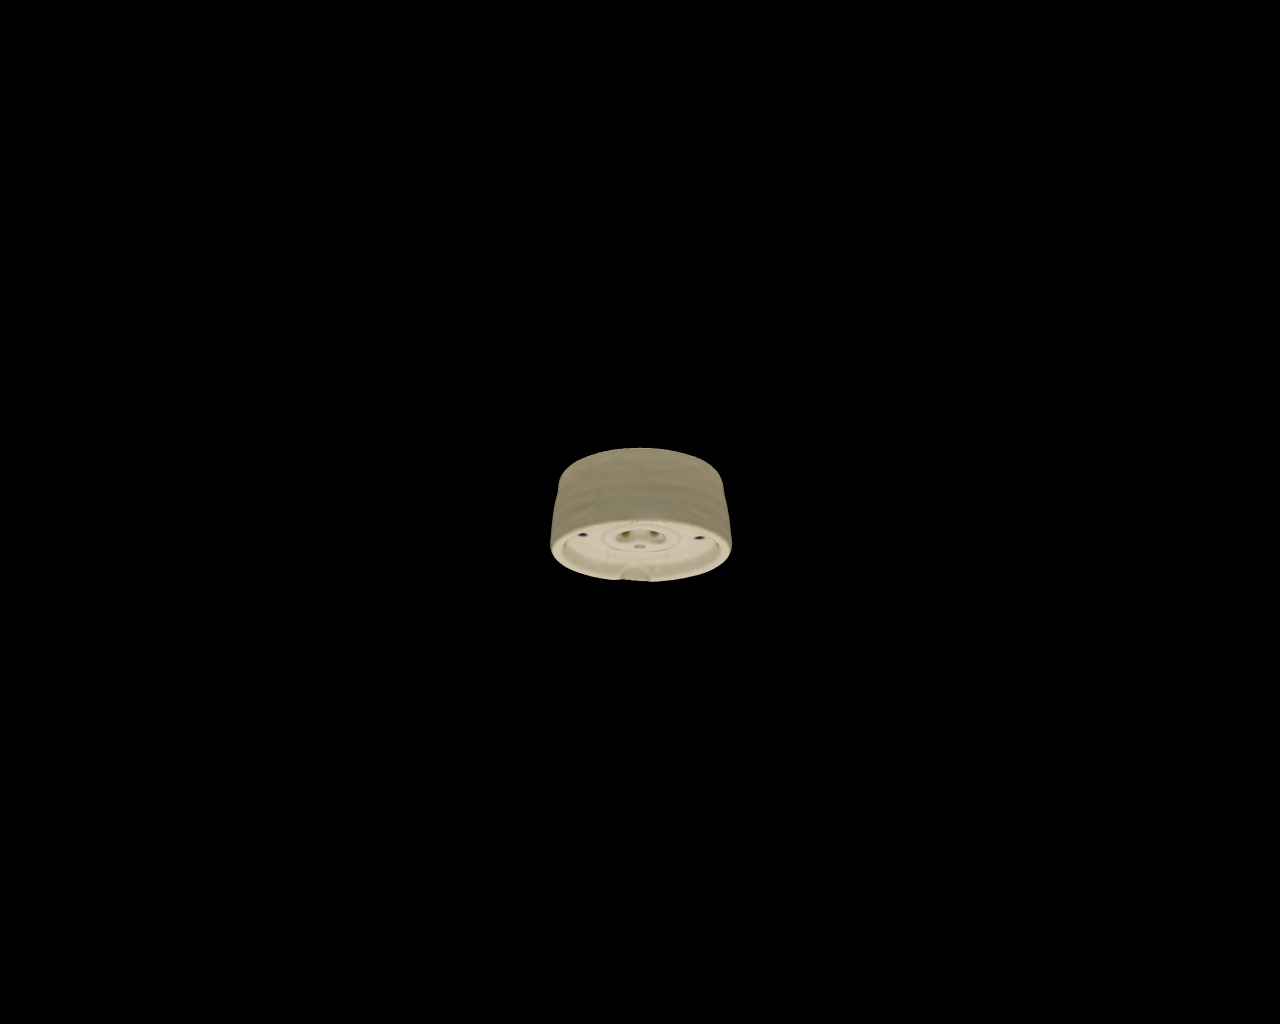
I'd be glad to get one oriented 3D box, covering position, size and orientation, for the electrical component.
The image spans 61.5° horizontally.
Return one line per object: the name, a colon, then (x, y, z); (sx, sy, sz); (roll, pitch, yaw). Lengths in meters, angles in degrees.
electrical component: (0.001, -0.003, 0.650); (0.108, 0.060, 0.108); (0, -22, 0)
